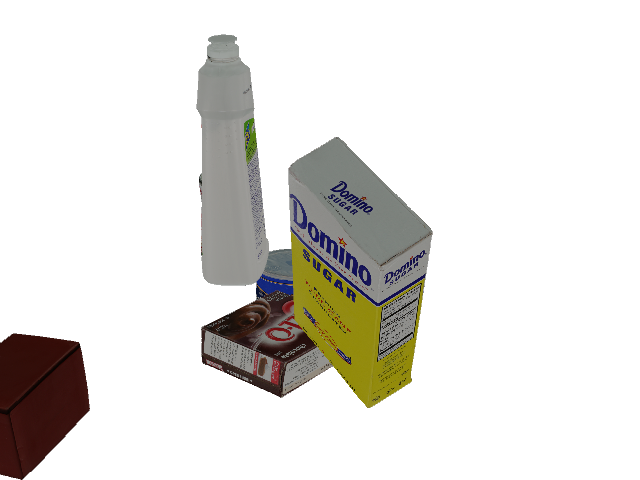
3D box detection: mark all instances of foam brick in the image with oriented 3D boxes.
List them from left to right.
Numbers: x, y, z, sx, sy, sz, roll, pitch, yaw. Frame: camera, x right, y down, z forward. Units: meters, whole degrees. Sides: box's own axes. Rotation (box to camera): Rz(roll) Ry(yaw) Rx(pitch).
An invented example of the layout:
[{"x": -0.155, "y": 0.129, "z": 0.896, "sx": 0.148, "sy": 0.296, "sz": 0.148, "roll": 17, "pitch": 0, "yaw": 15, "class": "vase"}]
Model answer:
[{"x": -0.188, "y": 0.101, "z": 0.666, "sx": 0.053, "sy": 0.051, "sz": 0.078, "roll": 7, "pitch": 28, "yaw": 22, "class": "foam brick"}]

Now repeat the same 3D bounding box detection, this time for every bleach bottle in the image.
[{"x": -0.092, "y": -0.084, "z": 1.082, "sx": 0.068, "sy": 0.251, "sz": 0.102, "roll": 1, "pitch": 27, "yaw": 3, "class": "bleach bottle"}]

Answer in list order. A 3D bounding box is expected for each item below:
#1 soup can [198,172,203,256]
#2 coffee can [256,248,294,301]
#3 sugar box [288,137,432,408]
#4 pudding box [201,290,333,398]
[{"x": -0.111, "y": -0.030, "z": 1.279, "sx": 0.068, "sy": 0.102, "sz": 0.068, "roll": 0, "pitch": 26, "yaw": 0, "class": "soup can"}, {"x": -0.038, "y": 0.094, "z": 1.452, "sx": 0.103, "sy": 0.140, "sz": 0.103, "roll": 2, "pitch": 20, "yaw": -1, "class": "coffee can"}, {"x": 0.021, "y": 0.026, "z": 0.683, "sx": 0.048, "sy": 0.093, "sz": 0.176, "roll": -32, "pitch": -30, "yaw": -18, "class": "sugar box"}, {"x": -0.035, "y": 0.087, "z": 0.923, "sx": 0.090, "sy": 0.039, "sz": 0.113, "roll": 18, "pitch": 26, "yaw": 30, "class": "pudding box"}]
